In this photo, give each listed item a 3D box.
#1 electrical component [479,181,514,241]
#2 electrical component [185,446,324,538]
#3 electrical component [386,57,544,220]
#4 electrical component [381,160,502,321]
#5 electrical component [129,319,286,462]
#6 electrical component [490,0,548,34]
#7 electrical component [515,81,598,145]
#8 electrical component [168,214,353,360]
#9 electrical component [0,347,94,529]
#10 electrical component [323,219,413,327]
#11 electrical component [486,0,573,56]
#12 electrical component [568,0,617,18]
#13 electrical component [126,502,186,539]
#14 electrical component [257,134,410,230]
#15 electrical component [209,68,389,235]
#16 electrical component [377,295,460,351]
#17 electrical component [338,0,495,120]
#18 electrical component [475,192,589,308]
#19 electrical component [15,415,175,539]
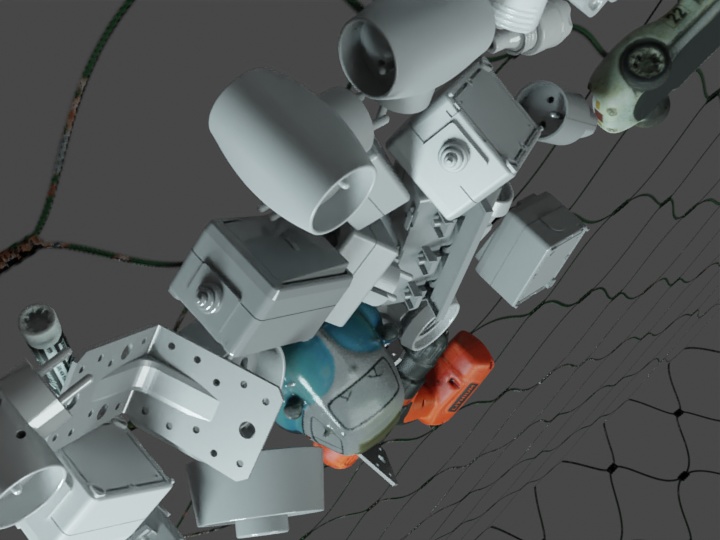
[{"bbox_3d":[0.083,-0.048,0.811,0.066,0.048,0.055,-21,157,-47],"label":"electrical component"},{"bbox_3d":[-0.079,0.175,0.835,0.108,0.060,0.108,-7,166,-2],"label":"electrical component"},{"bbox_3d":[0.059,-0.075,0.640,0.061,0.061,0.096,-36,-172,32],"label":"electrical component"},{"bbox_3d":[0.044,-0.028,0.743,0.063,0.078,0.121,-11,146,-22],"label":"electrical component"},{"bbox_3d":[-0.098,0.073,0.697,0.099,0.064,0.099,-36,141,-36],"label":"electrical component"},{"bbox_3d":[0.088,-0.166,0.594,0.043,0.043,0.081,-33,157,-29],"label":"electrical component"},{"bbox_3d":[0.149,-0.116,0.808,0.043,0.043,0.081,-53,158,20],"label":"electrical component"},{"bbox_3d":[-0.058,0.005,0.619,0.096,0.061,0.061,-10,140,-57],"label":"electrical component"},{"bbox_3d":[-0.166,0.069,0.515,0.079,0.077,0.043,-39,159,-15],"label":"electrical component"},{"bbox_3d":[0.000,0.000,0.695,0.077,0.047,0.065,23,115,-33],"label":"electrical component"},{"bbox_3d":[0.102,-0.149,0.668,0.061,0.035,0.035,-29,155,-31],"label":"electrical component"},{"bbox_3d":[0.135,-0.193,0.612,0.078,0.057,0.058,-50,159,13],"label":"electrical component"},{"bbox_3d":[-0.188,0.218,0.779,0.121,0.063,0.078,-40,159,-13],"label":"electrical component"},{"bbox_3d":[-0.022,-0.050,0.604,0.076,0.047,0.083,-31,162,6],"label":"electrical component"},{"bbox_3d":[-0.020,-0.066,0.533,0.079,0.077,0.043,-33,157,-32],"label":"electrical component"},{"bbox_3d":[0.042,0.027,0.858,0.058,0.057,0.078,-39,159,-15],"label":"electrical component"},{"bbox_3d":[0.027,-0.112,0.583,0.077,0.043,0.079,-30,155,-34],"label":"electrical component"},{"bbox_3d":[0.149,-0.017,0.973,0.062,0.061,0.096,-27,153,-40],"label":"electrical component"},{"bbox_3d":[-0.172,0.131,0.646,0.061,0.061,0.096,-50,159,12],"label":"electrical component"}]
